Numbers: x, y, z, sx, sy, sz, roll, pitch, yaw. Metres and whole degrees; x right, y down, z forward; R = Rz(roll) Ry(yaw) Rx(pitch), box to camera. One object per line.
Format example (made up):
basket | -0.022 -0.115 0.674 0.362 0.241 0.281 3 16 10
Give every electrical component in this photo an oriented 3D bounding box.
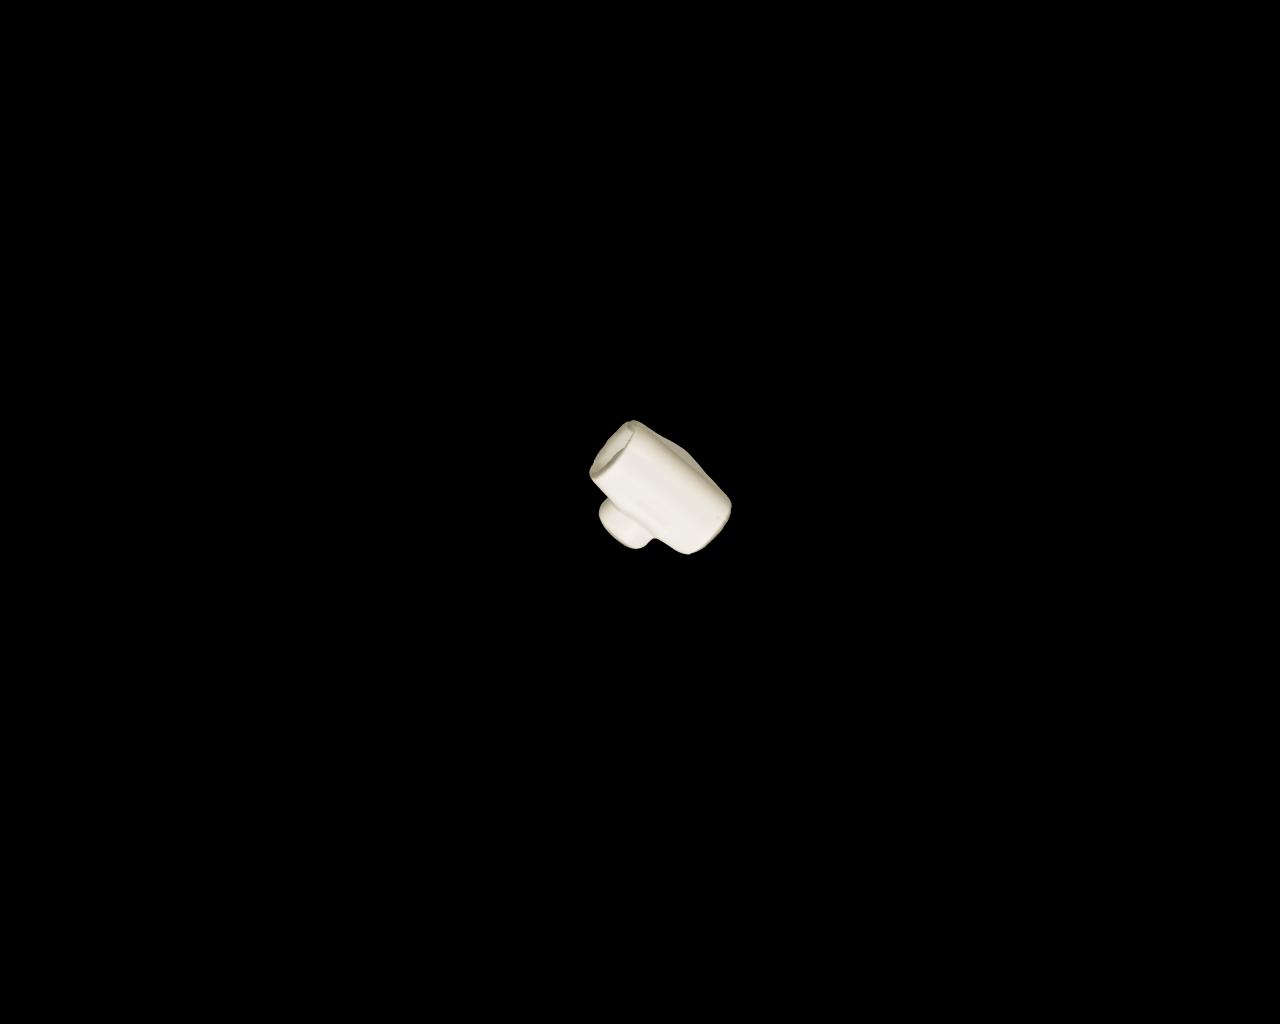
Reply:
electrical component | 0.001 -0.003 0.650 0.077 0.079 0.043 38 22 -18
